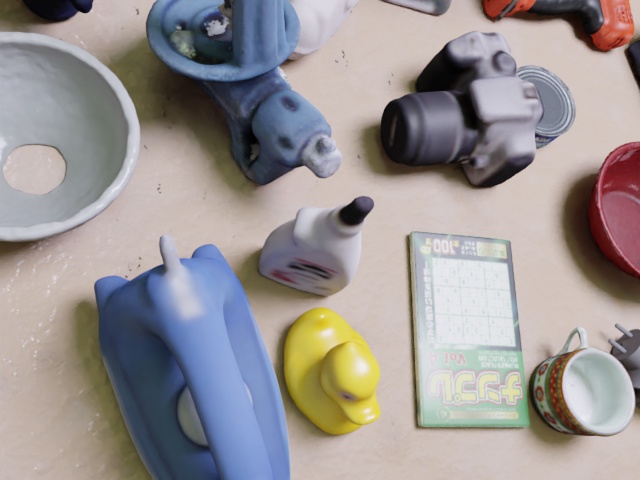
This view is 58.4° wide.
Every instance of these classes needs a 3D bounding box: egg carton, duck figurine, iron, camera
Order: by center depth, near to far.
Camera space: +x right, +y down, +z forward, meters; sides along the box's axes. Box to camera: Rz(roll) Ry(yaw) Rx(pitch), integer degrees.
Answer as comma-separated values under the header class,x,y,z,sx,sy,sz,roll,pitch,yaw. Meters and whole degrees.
class,x,y,z,sx,sy,sz,roll,pitch,yaw
iron,-0.068,0.121,0.388,0.119,0.141,0.258,-20,79,-21
duck figurine,0.016,0.100,0.450,0.078,0.086,0.104,-16,78,-20
camera,0.130,-0.128,0.551,0.137,0.100,0.143,-8,75,-19
egg carton,-0.016,-0.252,0.565,0.107,0.069,0.150,32,67,-4

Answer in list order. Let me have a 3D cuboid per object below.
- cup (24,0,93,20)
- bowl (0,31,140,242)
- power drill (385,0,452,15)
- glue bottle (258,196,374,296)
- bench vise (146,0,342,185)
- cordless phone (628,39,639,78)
class,x,y,z,sx,sy,sz,roll,pitch,yaw
cup,-0.221,-0.222,0.480,0.092,0.095,0.118,-32,84,-23
bowl,-0.224,-0.069,0.440,0.168,0.074,0.167,5,71,-15
power drill,0.133,-0.323,0.556,0.230,0.208,0.075,9,70,-13
glue bottle,0.004,0.002,0.431,0.078,0.173,0.037,15,69,-11
bench vise,-0.042,-0.155,0.443,0.207,0.219,0.122,36,66,-3
cordless phone,0.454,-0.222,0.631,0.094,0.185,0.147,-13,76,-20
